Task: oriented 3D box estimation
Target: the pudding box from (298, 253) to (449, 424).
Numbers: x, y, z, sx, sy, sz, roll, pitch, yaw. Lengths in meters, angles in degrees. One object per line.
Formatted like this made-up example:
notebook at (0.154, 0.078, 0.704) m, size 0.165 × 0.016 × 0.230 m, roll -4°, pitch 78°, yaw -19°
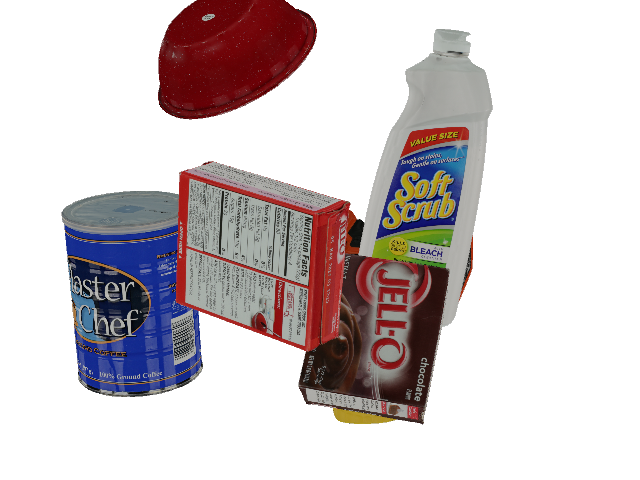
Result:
pudding box at (0.040, 0.068, 0.764) m, size 0.090 × 0.113 × 0.039 m, roll 8°, pitch -27°, yaw 11°

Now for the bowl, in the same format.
bowl at (-0.088, -0.182, 0.965) m, size 0.162 × 0.162 × 0.055 m, roll 0°, pitch -44°, yaw 34°

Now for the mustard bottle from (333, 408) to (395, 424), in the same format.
mustard bottle at (0.063, 0.141, 1.381) m, size 0.096 × 0.192 × 0.058 m, roll -2°, pitch 18°, yaw -3°

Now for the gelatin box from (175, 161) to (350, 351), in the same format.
gelatin box at (-0.030, 0.007, 0.534) m, size 0.089 × 0.073 × 0.030 m, roll 17°, pitch 25°, yaw 30°

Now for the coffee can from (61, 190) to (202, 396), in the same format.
coffee can at (-0.149, 0.040, 0.857) m, size 0.103 × 0.140 × 0.103 m, roll -1°, pitch 17°, yaw 0°

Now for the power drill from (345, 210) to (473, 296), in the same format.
power drill at (0.057, 0.025, 1.114) m, size 0.188 × 0.057 × 0.184 m, roll 8°, pitch 32°, yaw 18°

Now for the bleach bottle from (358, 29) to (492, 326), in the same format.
bleach bottle at (0.088, -0.056, 0.923) m, size 0.102 × 0.251 × 0.068 m, roll 10°, pitch 17°, yaw 11°
